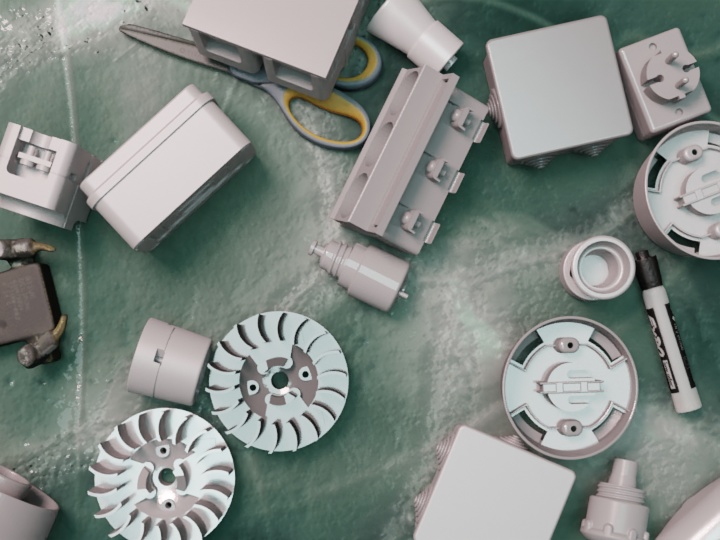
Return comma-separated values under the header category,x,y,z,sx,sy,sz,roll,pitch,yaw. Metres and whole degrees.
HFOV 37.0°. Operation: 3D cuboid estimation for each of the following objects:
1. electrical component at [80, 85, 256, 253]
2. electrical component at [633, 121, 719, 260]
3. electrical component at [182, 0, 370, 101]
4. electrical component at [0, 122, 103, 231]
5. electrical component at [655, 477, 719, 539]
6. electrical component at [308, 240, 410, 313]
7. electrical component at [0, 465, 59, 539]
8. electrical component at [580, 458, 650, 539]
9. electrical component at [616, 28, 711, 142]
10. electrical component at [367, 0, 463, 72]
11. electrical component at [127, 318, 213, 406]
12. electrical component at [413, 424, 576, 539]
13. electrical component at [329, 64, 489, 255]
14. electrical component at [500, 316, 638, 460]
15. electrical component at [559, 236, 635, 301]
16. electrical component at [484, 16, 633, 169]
category,x,y,z,sx,sy,sz,roll,pitch,yaw
electrical component,-0.135,-0.071,0.765,0.113,0.078,0.057,-43,90,-2
electrical component,0.245,-0.055,0.769,0.099,0.064,0.099,0,87,0
electrical component,-0.038,-0.228,0.772,0.105,0.060,0.186,21,81,4
electrical component,-0.221,-0.063,0.758,0.050,0.089,0.055,18,87,1
electrical component,0.265,0.196,0.764,0.077,0.044,0.079,-42,87,-2
electrical component,0.000,0.000,0.779,0.078,0.040,0.040,25,87,2
electrical component,-0.261,0.168,0.744,0.099,0.099,0.064,28,81,2
electrical component,0.185,0.166,0.767,0.048,0.048,0.062,12,80,1
electrical component,0.218,-0.136,0.768,0.047,0.076,0.065,-21,87,-1
electrical component,0.043,-0.172,0.789,0.065,0.044,0.044,41,88,-2
electrical component,-0.135,0.067,0.769,0.047,0.055,0.055,17,87,-3
electrical component,0.093,0.165,0.765,0.100,0.048,0.099,23,87,1
electrical component,0.037,-0.077,0.770,0.063,0.079,0.121,27,87,-20
electrical component,0.146,0.082,0.761,0.099,0.064,0.099,0,87,0
electrical component,0.169,0.000,0.771,0.045,0.055,0.045,0,87,0
electrical component,0.141,-0.127,0.781,0.100,0.048,0.099,-13,87,-1
